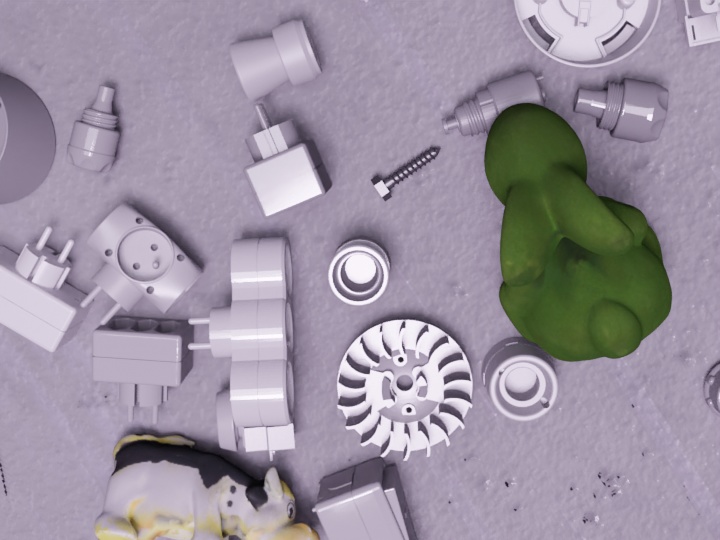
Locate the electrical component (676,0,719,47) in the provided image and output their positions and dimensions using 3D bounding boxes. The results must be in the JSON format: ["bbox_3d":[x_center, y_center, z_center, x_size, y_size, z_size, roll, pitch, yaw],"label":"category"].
[{"bbox_3d":[0.243,-0.198,0.736,0.042,0.064,0.081,-12,98,3],"label":"electrical component"}]

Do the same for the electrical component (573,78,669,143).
[{"bbox_3d":[0.184,-0.115,0.762,0.062,0.043,0.043,11,99,2],"label":"electrical component"}]

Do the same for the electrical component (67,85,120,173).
[{"bbox_3d":[-0.192,-0.104,0.786,0.035,0.035,0.061,16,97,0],"label":"electrical component"}]

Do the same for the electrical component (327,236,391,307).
[{"bbox_3d":[0.000,0.000,0.782,0.045,0.055,0.045,0,99,3],"label":"electrical component"}]

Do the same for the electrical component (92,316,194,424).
[{"bbox_3d":[-0.162,0.079,0.806,0.066,0.047,0.076,4,101,2],"label":"electrical component"}]

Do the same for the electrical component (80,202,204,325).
[{"bbox_3d":[-0.170,0.004,0.790,0.077,0.044,0.079,42,80,-4],"label":"electrical component"}]

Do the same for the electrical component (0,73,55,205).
[{"bbox_3d":[-0.283,-0.099,0.788,0.099,0.064,0.099,0,90,14],"label":"electrical component"}]

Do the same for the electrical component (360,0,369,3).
[{"bbox_3d":[-0.003,-0.227,0.726,0.061,0.096,0.061,39,98,-3],"label":"electrical component"}]

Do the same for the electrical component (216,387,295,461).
[{"bbox_3d":[-0.079,0.111,0.809,0.055,0.048,0.066,-5,99,-4],"label":"electrical component"}]

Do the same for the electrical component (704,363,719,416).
[{"bbox_3d":[0.280,0.093,0.779,0.048,0.062,0.048,0,99,2],"label":"electrical component"}]

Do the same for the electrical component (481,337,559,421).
[{"bbox_3d":[0.119,0.081,0.793,0.055,0.047,0.055,0,99,3],"label":"electrical component"}]

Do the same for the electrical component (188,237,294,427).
[{"bbox_3d":[-0.088,0.044,0.775,0.074,0.052,0.138,-3,72,3],"label":"electrical component"}]

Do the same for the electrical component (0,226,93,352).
[{"bbox_3d":[-0.239,0.005,0.799,0.083,0.047,0.075,31,99,-2],"label":"electrical component"}]

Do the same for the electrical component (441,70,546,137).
[{"bbox_3d":[0.097,-0.114,0.767,0.078,0.040,0.040,-17,98,5],"label":"electrical component"}]

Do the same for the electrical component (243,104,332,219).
[{"bbox_3d":[-0.058,-0.083,0.766,0.047,0.065,0.076,-22,97,6],"label":"electrical component"}]

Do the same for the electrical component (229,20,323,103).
[{"bbox_3d":[-0.060,-0.149,0.767,0.055,0.045,0.045,-20,97,5],"label":"electrical component"}]

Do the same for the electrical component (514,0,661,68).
[{"bbox_3d":[0.154,-0.189,0.741,0.099,0.064,0.099,0,99,3],"label":"electrical component"}]

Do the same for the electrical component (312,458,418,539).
[{"bbox_3d":[0.012,0.198,0.809,0.061,0.061,0.096,-22,97,6],"label":"electrical component"}]
